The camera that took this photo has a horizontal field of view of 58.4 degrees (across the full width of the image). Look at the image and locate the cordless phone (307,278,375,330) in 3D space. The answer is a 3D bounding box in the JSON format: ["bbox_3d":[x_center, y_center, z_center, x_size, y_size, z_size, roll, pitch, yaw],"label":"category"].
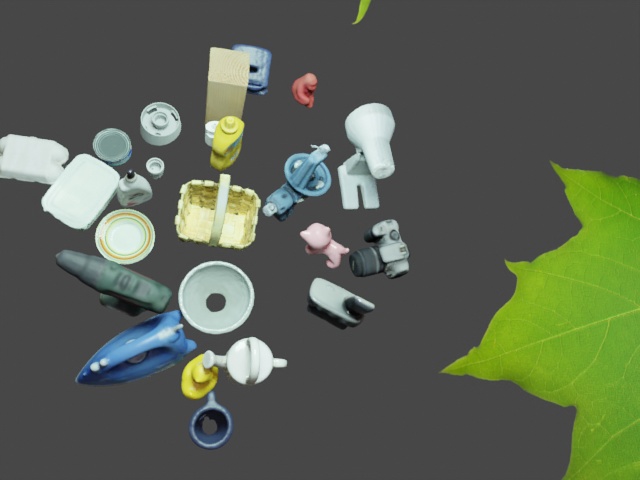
[{"bbox_3d":[0.050,0.136,1.321,0.147,0.185,0.094,25,70,-5],"label":"cordless phone"}]

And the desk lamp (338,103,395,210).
[{"bbox_3d":[0.122,-0.202,1.420,0.118,0.213,0.203,-4,75,-14],"label":"desk lamp"}]

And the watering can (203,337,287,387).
[{"bbox_3d":[-0.159,0.264,1.229,0.173,0.194,0.101,-17,79,-17],"label":"watering can"}]

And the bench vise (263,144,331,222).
[{"bbox_3d":[-0.040,-0.132,1.358,0.121,0.219,0.207,28,70,-4],"label":"bench vise"}]

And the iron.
[{"bbox_3d":[-0.397,0.239,1.207,0.259,0.141,0.118,-25,81,-19],"label":"iron"}]

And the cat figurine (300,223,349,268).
[{"bbox_3d":[0.013,0.005,1.385,0.128,0.117,0.067,29,70,-4],"label":"cat figurine"}]

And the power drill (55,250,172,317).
[{"bbox_3d":[-0.425,0.099,1.205,0.230,0.208,0.076,21,71,-7],"label":"power drill"}]

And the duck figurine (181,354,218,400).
[{"bbox_3d":[-0.261,0.298,1.252,0.077,0.086,0.105,28,70,-4],"label":"duck figurine"}]

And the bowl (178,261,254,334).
[{"bbox_3d":[-0.238,0.136,1.310,0.168,0.074,0.167,4,74,-12],"label":"bowl"}]

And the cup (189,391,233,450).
[{"bbox_3d":[-0.235,0.385,1.229,0.092,0.095,0.118,-1,74,-13],"label":"cup"}]

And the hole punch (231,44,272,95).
[{"bbox_3d":[-0.180,-0.440,1.481,0.109,0.091,0.101,6,73,-12],"label":"hole punch"}]

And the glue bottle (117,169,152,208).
[{"bbox_3d":[-0.421,-0.122,1.288,0.078,0.173,0.037,-26,82,-19],"label":"glue bottle"}]

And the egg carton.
[{"bbox_3d":[-0.656,-0.181,1.303,0.150,0.069,0.107,6,73,-12],"label":"egg carton"}]

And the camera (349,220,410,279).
[{"bbox_3d":[0.142,0.030,1.419,0.137,0.100,0.143,-13,78,-17],"label":"camera"}]

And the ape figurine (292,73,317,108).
[{"bbox_3d":[-0.033,-0.403,1.505,0.076,0.092,0.078,41,70,1],"label":"ape figurine"}]
